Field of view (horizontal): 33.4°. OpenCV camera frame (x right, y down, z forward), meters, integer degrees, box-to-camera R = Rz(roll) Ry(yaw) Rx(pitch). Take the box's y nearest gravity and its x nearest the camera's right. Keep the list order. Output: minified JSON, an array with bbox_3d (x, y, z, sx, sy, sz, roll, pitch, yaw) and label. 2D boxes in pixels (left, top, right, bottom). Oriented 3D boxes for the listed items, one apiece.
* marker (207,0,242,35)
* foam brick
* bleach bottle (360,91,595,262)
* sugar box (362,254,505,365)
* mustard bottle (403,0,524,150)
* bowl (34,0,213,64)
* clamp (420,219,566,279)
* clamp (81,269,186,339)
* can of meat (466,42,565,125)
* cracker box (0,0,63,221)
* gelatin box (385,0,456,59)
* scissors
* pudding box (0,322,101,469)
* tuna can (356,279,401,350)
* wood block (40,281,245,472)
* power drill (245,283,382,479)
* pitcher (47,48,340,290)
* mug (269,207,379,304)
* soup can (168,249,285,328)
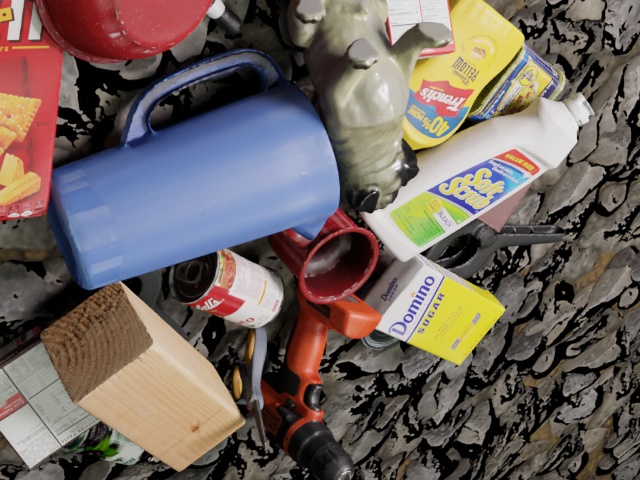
[{"bbox_3d":[-0.105,-0.210,0.893,0.020,0.020,0.121,-47,137,5],"label":"marker"},{"bbox_3d":[0.192,-0.057,1.185,0.051,0.053,0.078,31,96,-16],"label":"foam brick"},{"bbox_3d":[0.164,-0.079,1.107,0.251,0.068,0.102,-32,129,13],"label":"bleach bottle"},{"bbox_3d":[0.130,0.080,1.229,0.176,0.048,0.093,25,106,-47],"label":"sugar box"},{"bbox_3d":[0.114,-0.152,1.072,0.096,0.058,0.192,28,105,-37],"label":"mustard bottle"},{"bbox_3d":[-0.127,-0.194,0.782,0.161,0.055,0.162,-31,141,-30],"label":"bowl"},{"bbox_3d":[0.189,-0.021,1.250,0.210,0.036,0.164,-28,126,-11],"label":"clamp"},{"bbox_3d":[-0.182,0.064,1.043,0.120,0.039,0.172,-17,138,-33],"label":"clamp"},{"bbox_3d":[0.197,-0.160,1.131,0.083,0.057,0.102,26,105,-44],"label":"can of meat"},{"bbox_3d":[-0.282,-0.112,0.800,0.163,0.072,0.214,-8,127,-33],"label":"cracker box"},{"bbox_3d":[0.084,-0.213,0.994,0.073,0.030,0.089,-12,95,-29],"label":"gelatin box"},{"bbox_3d":[-0.064,0.146,1.103,0.016,0.202,0.096,14,92,-15],"label":"scissors"},{"bbox_3d":[-0.271,0.150,1.020,0.090,0.039,0.113,-34,118,-11],"label":"pudding box"},{"bbox_3d":[0.075,0.087,1.255,0.086,0.034,0.086,-20,134,-23],"label":"tuna can"},{"bbox_3d":[-0.165,0.136,1.028,0.091,0.090,0.206,-36,145,-1],"label":"wood block"},{"bbox_3d":[-0.001,0.149,1.152,0.057,0.185,0.188,10,107,-42],"label":"power drill"},{"bbox_3d":[-0.117,-0.055,0.940,0.242,0.149,0.145,-21,156,-18],"label":"pitcher"},{"bbox_3d":[-0.007,0.001,1.089,0.117,0.082,0.093,28,104,-46],"label":"mug"},{"bbox_3d":[-0.092,0.045,1.071,0.102,0.069,0.068,26,105,-46],"label":"soup can"}]
